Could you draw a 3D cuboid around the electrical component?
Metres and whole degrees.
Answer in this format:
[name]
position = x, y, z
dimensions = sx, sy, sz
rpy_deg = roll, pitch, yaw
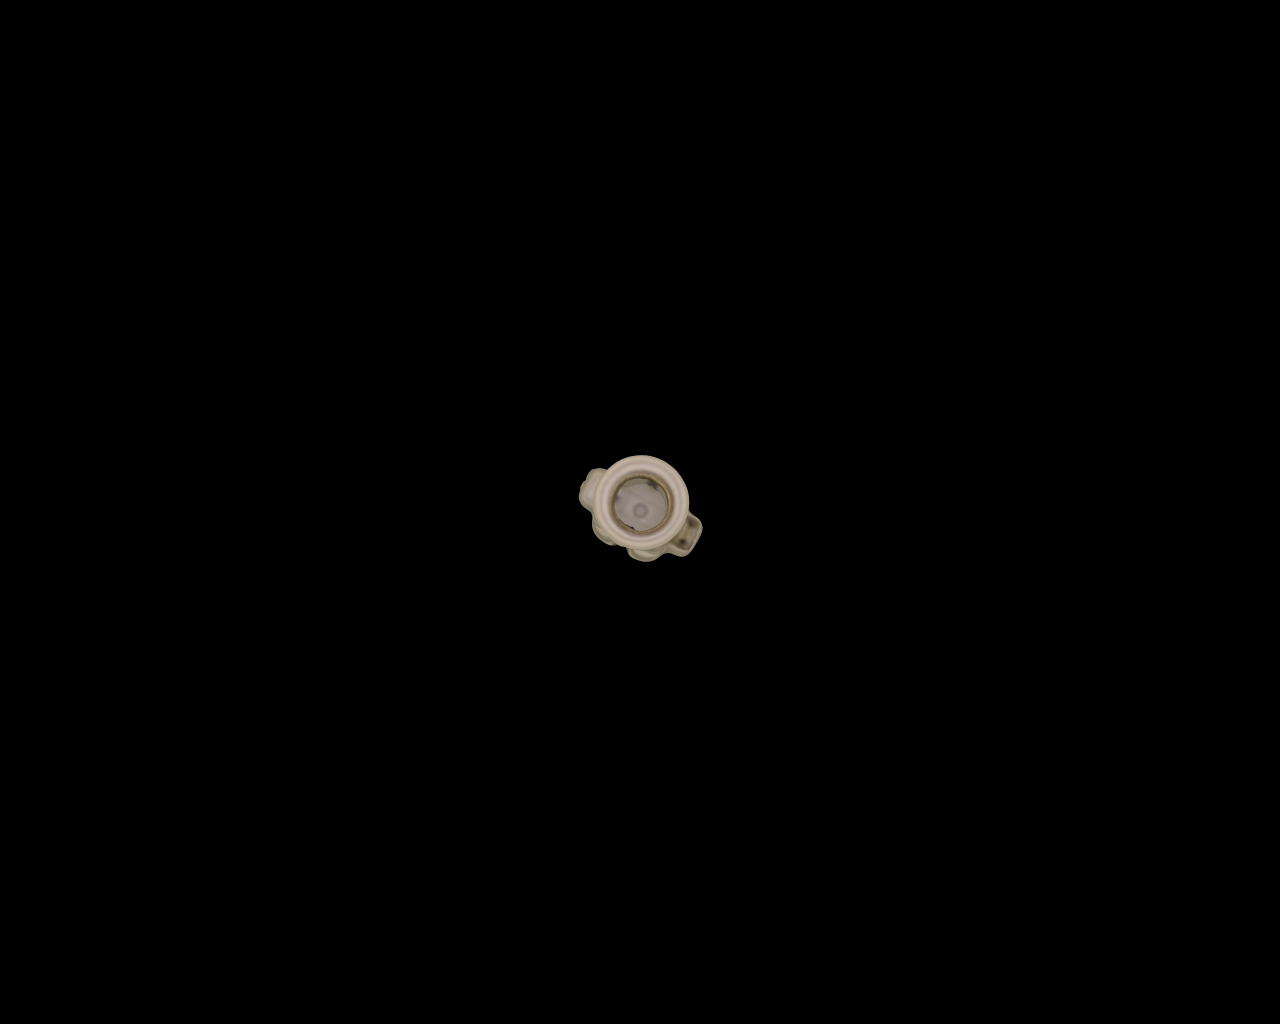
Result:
[electrical component]
position = 0.001, -0.003, 0.650
dimensions = 0.078, 0.058, 0.057
rpy_deg = 28, -7, 4
